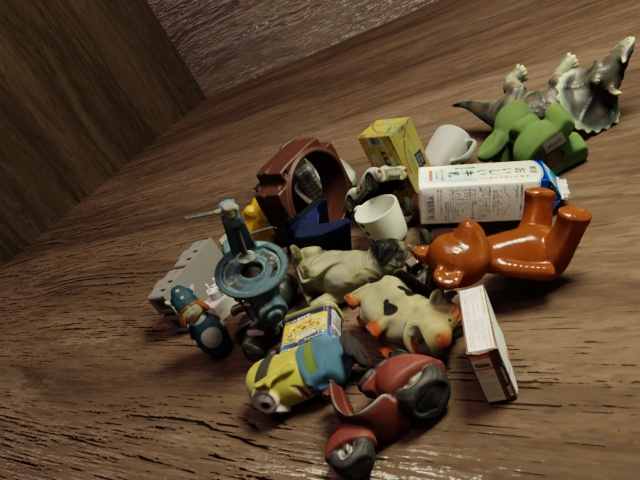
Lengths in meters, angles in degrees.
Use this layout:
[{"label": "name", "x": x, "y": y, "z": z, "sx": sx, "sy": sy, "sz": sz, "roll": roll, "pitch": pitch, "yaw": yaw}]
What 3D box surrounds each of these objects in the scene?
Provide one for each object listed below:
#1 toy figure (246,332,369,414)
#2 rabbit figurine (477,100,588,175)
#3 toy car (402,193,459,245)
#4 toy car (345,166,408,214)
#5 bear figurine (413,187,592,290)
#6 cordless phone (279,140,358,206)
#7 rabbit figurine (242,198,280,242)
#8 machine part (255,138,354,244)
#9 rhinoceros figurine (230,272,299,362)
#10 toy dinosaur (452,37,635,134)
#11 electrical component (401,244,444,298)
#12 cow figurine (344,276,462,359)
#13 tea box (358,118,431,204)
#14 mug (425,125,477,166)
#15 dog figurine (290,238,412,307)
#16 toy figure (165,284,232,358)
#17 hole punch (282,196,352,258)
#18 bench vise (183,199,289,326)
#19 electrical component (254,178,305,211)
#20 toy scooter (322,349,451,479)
[{"label": "toy figure", "x": -0.022, "y": 0.190, "z": 0.777, "sx": 0.180, "sy": 0.082, "sz": 0.089, "roll": -30, "pitch": 15, "yaw": 11}, {"label": "rabbit figurine", "x": 0.373, "y": -0.181, "z": 0.978, "sx": 0.159, "sy": 0.121, "sz": 0.170, "roll": -44, "pitch": 37, "yaw": 21}, {"label": "toy car", "x": 0.207, "y": -0.033, "z": 0.956, "sx": 0.089, "sy": 0.053, "sz": 0.202, "roll": -9, "pitch": 29, "yaw": -2}, {"label": "toy car", "x": 0.109, "y": -0.100, "z": 1.076, "sx": 0.073, "sy": 0.056, "sz": 0.201, "roll": -5, "pitch": -16, "yaw": -18}, {"label": "bear figurine", "x": 0.236, "y": 0.000, "z": 0.726, "sx": 0.196, "sy": 0.131, "sz": 0.120, "roll": 3, "pitch": 24, "yaw": -11}, {"label": "cordless phone", "x": -0.009, "y": -0.171, "z": 1.267, "sx": 0.146, "sy": 0.184, "sz": 0.089, "roll": -40, "pitch": 24, "yaw": -18}, {"label": "rabbit figurine", "x": -0.158, "y": -0.022, "z": 1.234, "sx": 0.163, "sy": 0.121, "sz": 0.173, "roll": 35, "pitch": 92, "yaw": 43}, {"label": "machine part", "x": -0.025, "y": -0.099, "z": 1.138, "sx": 0.087, "sy": 0.200, "sz": 0.201, "roll": 3, "pitch": 42, "yaw": 45}, {"label": "rhinoceros figurine", "x": -0.094, "y": 0.136, "z": 0.958, "sx": 0.112, "sy": 0.073, "sz": 0.190, "roll": -4, "pitch": 34, "yaw": 24}, {"label": "toy dinosaur", "x": 0.428, "y": -0.268, "z": 1.078, "sx": 0.405, "sy": 0.131, "sz": 0.192, "roll": -12, "pitch": 31, "yaw": 44}, {"label": "electrical component", "x": 0.157, "y": 0.052, "z": 0.817, "sx": 0.078, "sy": 0.102, "sz": 0.045, "roll": 31, "pitch": 70, "yaw": 38}, {"label": "cow figurine", "x": 0.126, "y": 0.108, "z": 0.767, "sx": 0.127, "sy": 0.085, "sz": 0.195, "roll": -35, "pitch": 23, "yaw": -5}, {"label": "tea box", "x": 0.161, "y": -0.156, "z": 1.084, "sx": 0.068, "sy": 0.169, "sz": 0.098, "roll": -45, "pitch": 31, "yaw": -23}, {"label": "mug", "x": 0.268, "y": -0.174, "z": 1.119, "sx": 0.110, "sy": 0.080, "sz": 0.107, "roll": 12, "pitch": 61, "yaw": 45}, {"label": "dog figurine", "x": 0.055, "y": 0.045, "z": 0.951, "sx": 0.191, "sy": 0.121, "sz": 0.172, "roll": -19, "pitch": 28, "yaw": -9}, {"label": "toy figure", "x": -0.214, "y": 0.144, "z": 0.964, "sx": 0.058, "sy": 0.154, "sz": 0.064, "roll": -7, "pitch": 34, "yaw": 43}, {"label": "hole punch", "x": -0.002, "y": -0.003, "z": 1.025, "sx": 0.116, "sy": 0.142, "sz": 0.092, "roll": -39, "pitch": 63, "yaw": -20}, {"label": "bench vise", "x": -0.124, "y": 0.018, "z": 0.879, "sx": 0.129, "sy": 0.240, "sz": 0.224, "roll": -18, "pitch": 45, "yaw": -5}, {"label": "electrical component", "x": -0.094, "y": -0.123, "z": 1.326, "sx": 0.115, "sy": 0.134, "sz": 0.058, "roll": -38, "pitch": 27, "yaw": -10}, {"label": "toy scooter", "x": 0.068, "y": 0.199, "z": 0.677, "sx": 0.184, "sy": 0.075, "sz": 0.135, "roll": -40, "pitch": 26, "yaw": -8}]
